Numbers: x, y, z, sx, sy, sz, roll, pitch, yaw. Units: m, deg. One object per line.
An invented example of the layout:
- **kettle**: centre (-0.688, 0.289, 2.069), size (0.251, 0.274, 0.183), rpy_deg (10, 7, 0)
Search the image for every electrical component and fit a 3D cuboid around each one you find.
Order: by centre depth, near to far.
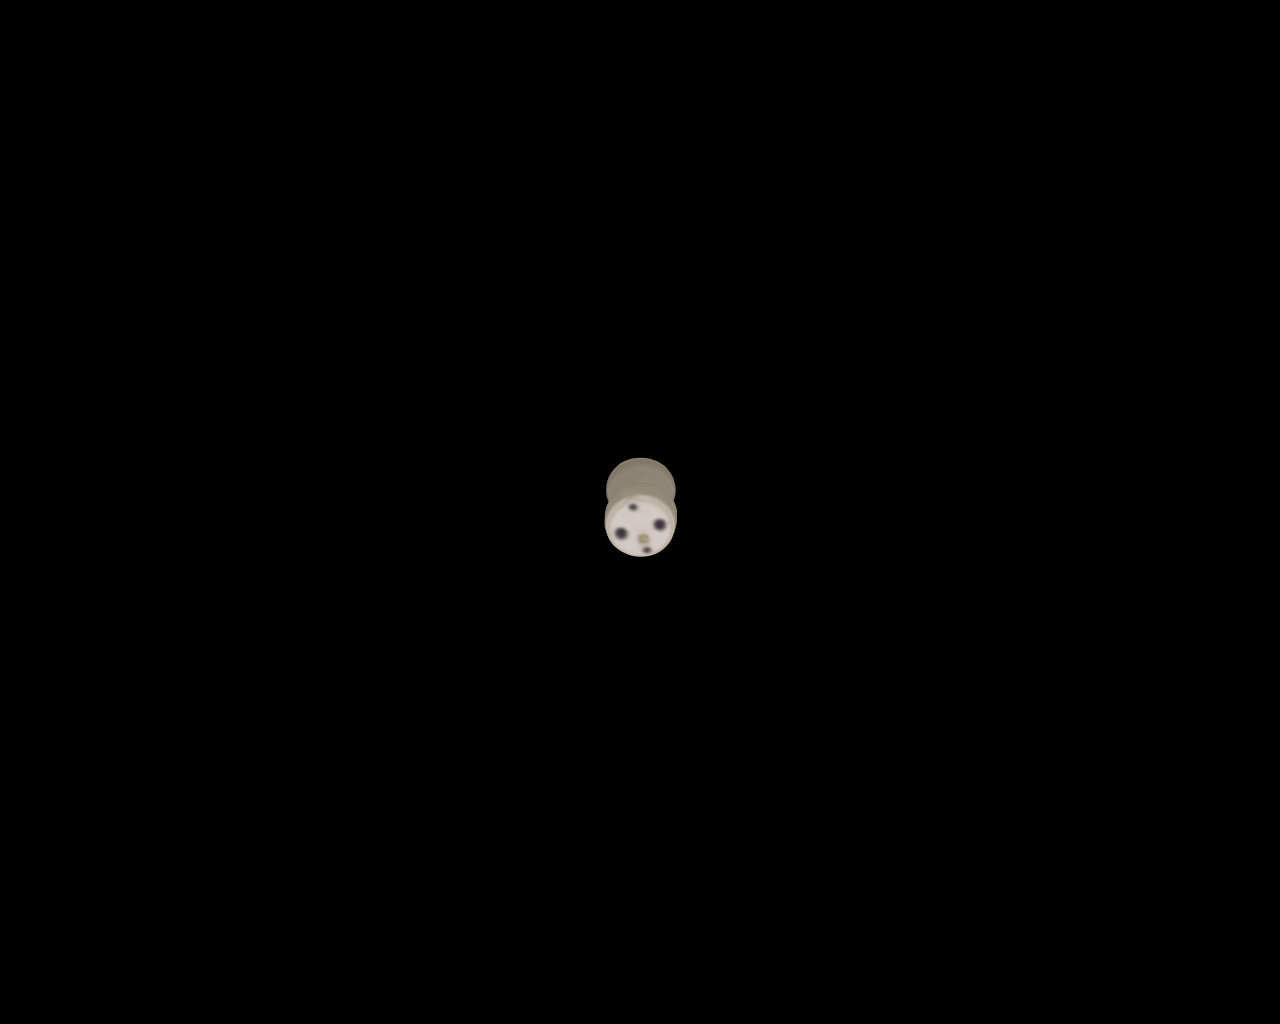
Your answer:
- **electrical component**: centre (0.001, -0.003, 0.650), size (0.045, 0.044, 0.055), rpy_deg (0, 27, 0)
